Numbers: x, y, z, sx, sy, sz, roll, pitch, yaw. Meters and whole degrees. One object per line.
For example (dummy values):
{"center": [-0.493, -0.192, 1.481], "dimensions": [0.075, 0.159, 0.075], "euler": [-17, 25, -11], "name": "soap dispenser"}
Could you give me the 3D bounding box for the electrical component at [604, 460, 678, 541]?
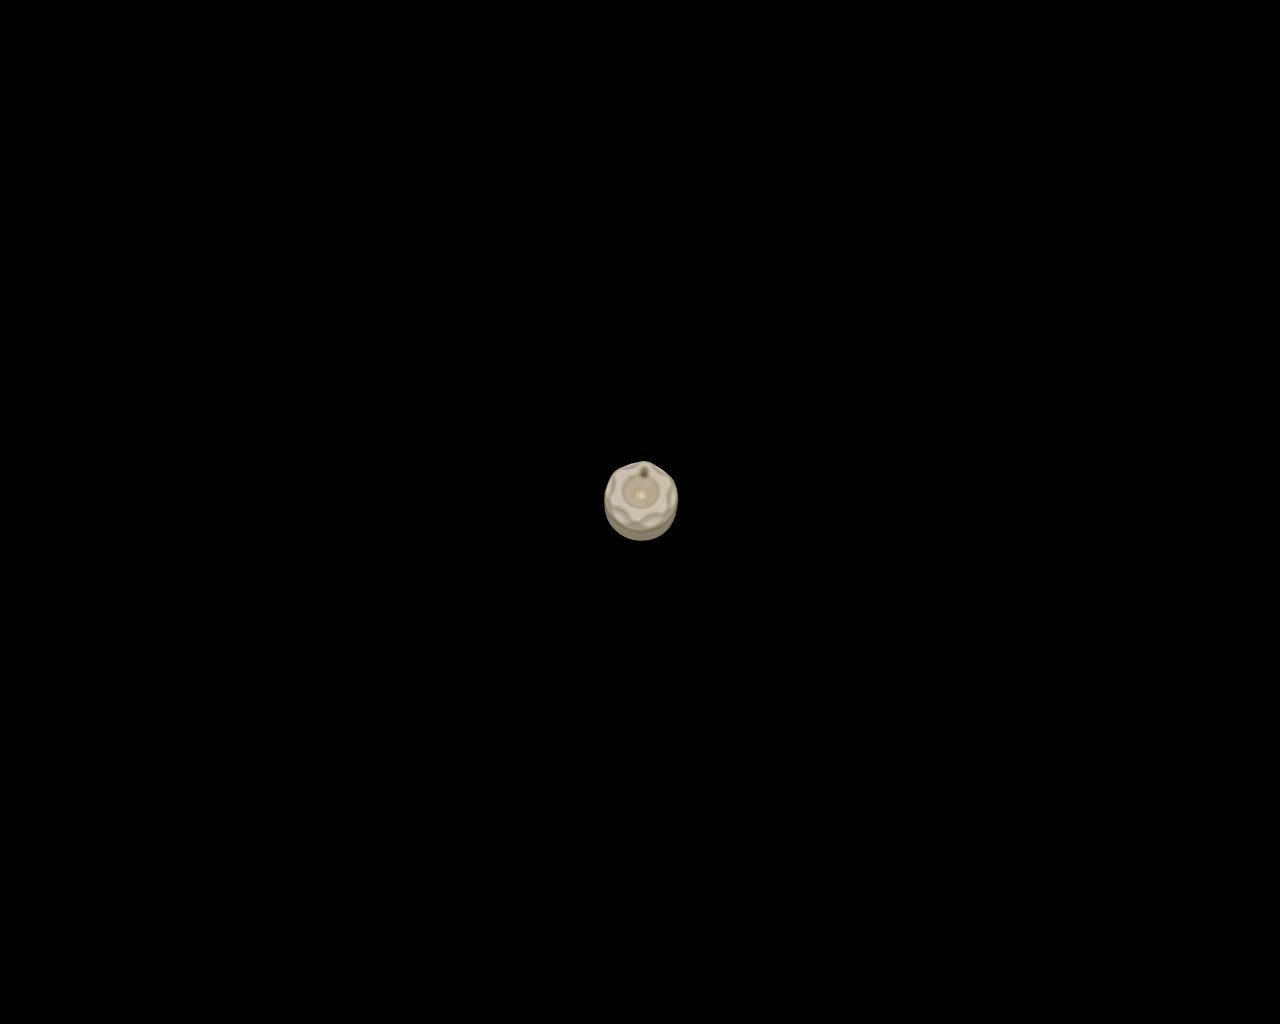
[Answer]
{"center": [0.001, -0.003, 0.650], "dimensions": [0.043, 0.043, 0.062], "euler": [0, -19, 0], "name": "electrical component"}
